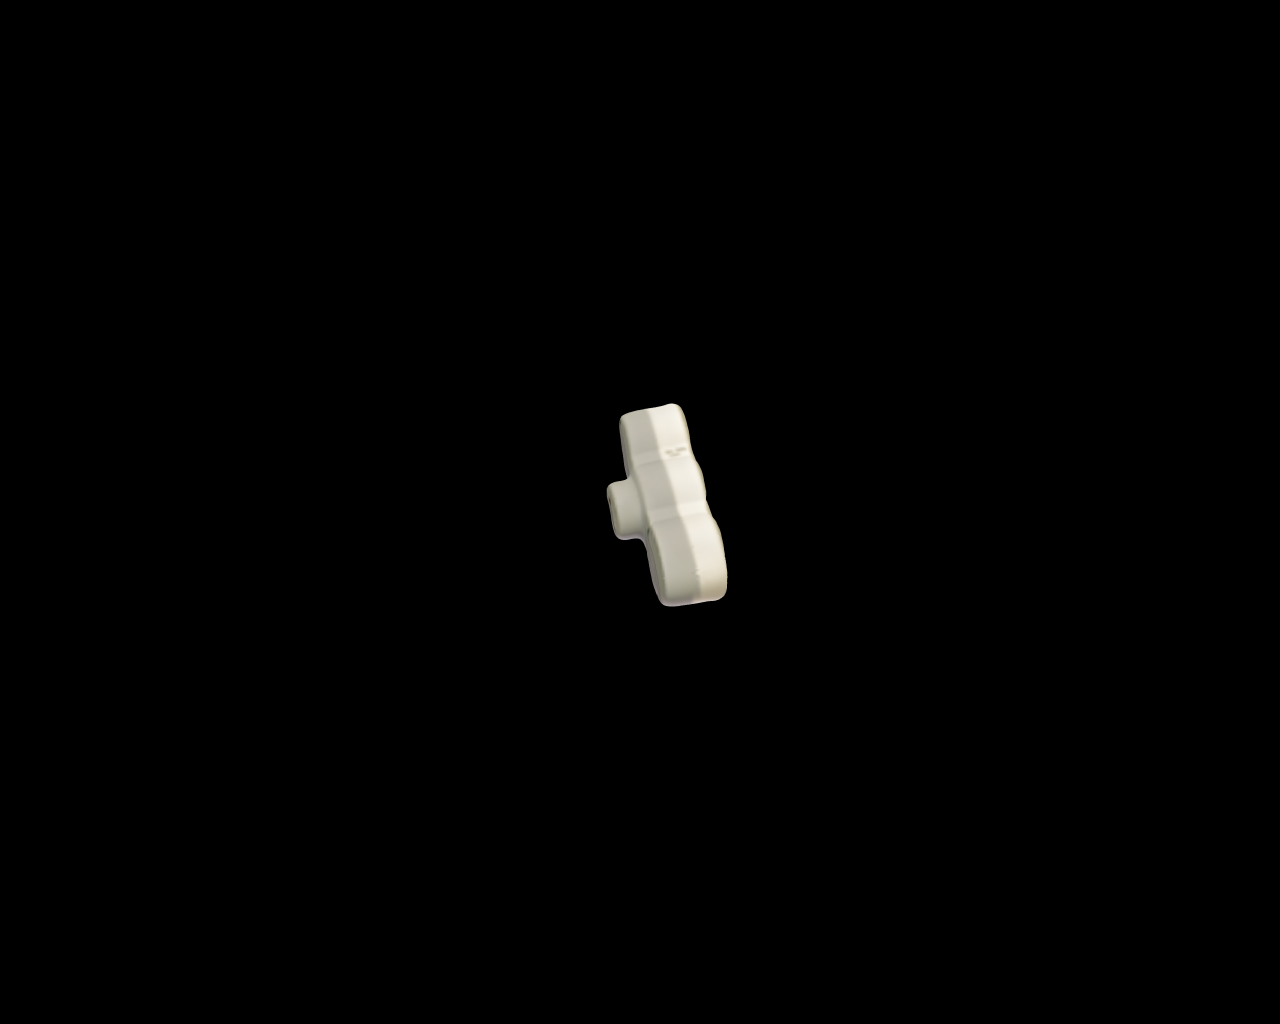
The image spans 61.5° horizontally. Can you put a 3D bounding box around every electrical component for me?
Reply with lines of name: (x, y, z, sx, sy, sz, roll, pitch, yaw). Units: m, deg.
electrical component: (0.001, -0.003, 0.650, 0.074, 0.138, 0.052, -9, -36, -7)
